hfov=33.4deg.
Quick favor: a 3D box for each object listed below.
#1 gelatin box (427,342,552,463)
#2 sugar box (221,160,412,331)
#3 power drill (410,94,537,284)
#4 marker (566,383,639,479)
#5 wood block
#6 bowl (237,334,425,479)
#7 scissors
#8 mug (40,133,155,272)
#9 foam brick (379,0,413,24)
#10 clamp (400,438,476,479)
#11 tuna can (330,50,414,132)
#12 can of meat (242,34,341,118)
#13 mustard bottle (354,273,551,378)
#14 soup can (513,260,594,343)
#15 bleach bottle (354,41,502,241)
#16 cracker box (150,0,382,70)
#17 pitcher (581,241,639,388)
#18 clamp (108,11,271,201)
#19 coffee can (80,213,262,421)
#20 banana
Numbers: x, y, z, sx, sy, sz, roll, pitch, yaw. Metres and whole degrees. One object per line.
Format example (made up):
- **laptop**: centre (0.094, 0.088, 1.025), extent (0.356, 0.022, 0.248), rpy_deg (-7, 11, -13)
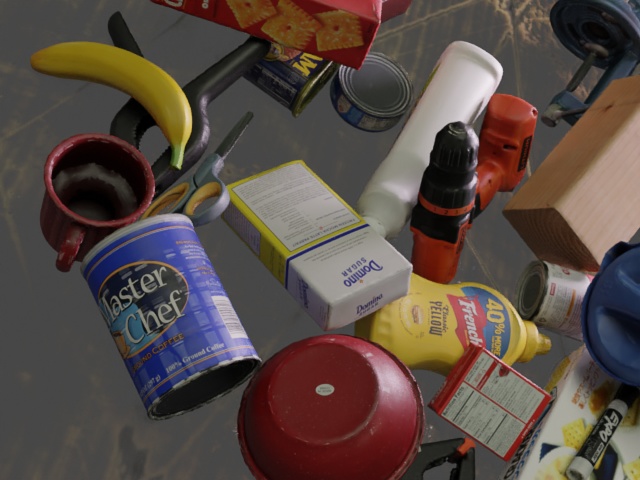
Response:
- **gelatin box**: centre (0.153, 0.147, 0.967), extent (0.089, 0.030, 0.073), rpy_deg (35, 87, -15)
- **sugar box**: centre (-0.007, 0.001, 0.969), extent (0.093, 0.048, 0.176), rpy_deg (-23, 52, -26)
- **power drill**: centre (0.149, -0.068, 1.042), extent (0.057, 0.184, 0.187), rpy_deg (26, 45, 20)
- **marker**: centre (0.254, 0.169, 0.949), extent (0.020, 0.020, 0.121), rpy_deg (42, 54, 5)
- **wood block**: centre (0.296, -0.071, 1.099), extent (0.206, 0.091, 0.090), rpy_deg (-47, 109, -18)
- **bowl**: centre (0.006, 0.138, 0.887), extent (0.162, 0.055, 0.162), rpy_deg (-4, 56, 5)
- **scissors**: centre (-0.091, -0.066, 0.997), extent (0.201, 0.096, 0.016), rpy_deg (-48, 126, -34)
- **mug**: centre (-0.200, -0.023, 0.919), extent (0.093, 0.082, 0.117), rpy_deg (21, 55, -10)
- **foam brick**: centre (0.064, -0.278, 1.197), extent (0.078, 0.051, 0.053), rpy_deg (-33, 77, -33)
- **clamp**: centre (0.073, 0.226, 0.913), extent (0.120, 0.039, 0.171), rpy_deg (39, 49, -1)
- **tuna can**: centre (0.054, -0.157, 1.133), extent (0.086, 0.034, 0.086), rpy_deg (10, 58, -17)
- **can of meat**: centre (-0.030, -0.190, 1.104), extent (0.084, 0.058, 0.102), rpy_deg (35, 54, 3)
- **mustard bottle**: centre (0.130, 0.086, 1.005), extent (0.191, 0.058, 0.096), rpy_deg (11, 65, -17)
- **soup can**: centre (0.252, 0.065, 1.062), extent (0.102, 0.069, 0.068), rpy_deg (17, 56, -12)
- **bleach bottle**: centre (0.099, -0.088, 1.067), extent (0.068, 0.103, 0.250), rpy_deg (31, 53, 3)
- **cracker box**: centre (-0.043, -0.271, 1.057), extent (0.213, 0.072, 0.164), rpy_deg (18, 45, -9)
- **pitcher**: centre (0.363, 0.101, 1.000), extent (0.242, 0.145, 0.149), rpy_deg (23, 77, -45)
- **clamp**: centre (-0.154, -0.132, 1.020), extent (0.164, 0.036, 0.210), rpy_deg (14, 64, 10)
- **coffee can**: centre (-0.124, 0.064, 0.887), extent (0.102, 0.103, 0.140), rpy_deg (-18, 70, -30)
- **banana**: centre (-0.184, -0.142, 0.986), extent (0.198, 0.037, 0.069), rpy_deg (35, 74, 22)
